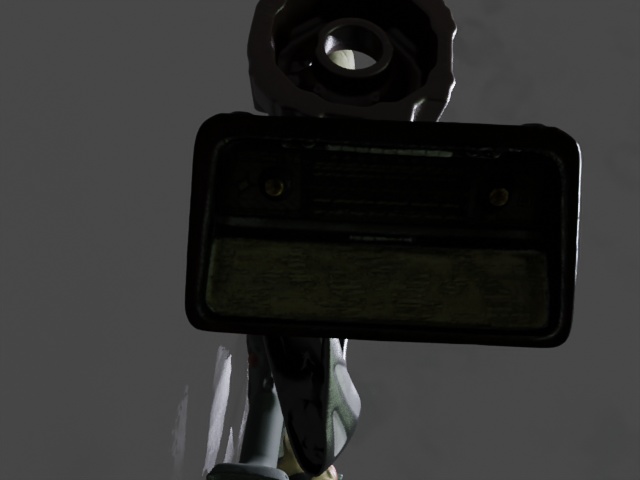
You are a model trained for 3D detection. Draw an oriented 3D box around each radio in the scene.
[{"bbox_3d":[0.037,-0.009,0.339,0.073,0.230,0.131,-97,-170,-82],"label":"radio"}]

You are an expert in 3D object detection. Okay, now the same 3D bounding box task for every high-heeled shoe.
[{"bbox_3d":[-0.030,0.069,0.419,0.248,0.086,0.145,57,39,-36],"label":"high-heeled shoe"}]

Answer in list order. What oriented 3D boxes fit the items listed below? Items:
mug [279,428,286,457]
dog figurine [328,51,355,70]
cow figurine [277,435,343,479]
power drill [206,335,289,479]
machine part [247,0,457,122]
[{"bbox_3d":[-0.062,0.267,0.711,0.109,0.081,0.107,-58,144,-74],"label":"mug"},{"bbox_3d":[0.003,-0.252,0.730,0.172,0.121,0.190,-87,169,-76],"label":"dog figurine"},{"bbox_3d":[-0.043,0.322,0.611,0.085,0.127,0.195,101,-1,-74],"label":"cow figurine"},{"bbox_3d":[-0.056,0.154,0.541,0.207,0.086,0.231,-91,-175,-50],"label":"power drill"},{"bbox_3d":[0.025,-0.147,0.442,0.056,0.179,0.179,100,-2,-64],"label":"machine part"}]
